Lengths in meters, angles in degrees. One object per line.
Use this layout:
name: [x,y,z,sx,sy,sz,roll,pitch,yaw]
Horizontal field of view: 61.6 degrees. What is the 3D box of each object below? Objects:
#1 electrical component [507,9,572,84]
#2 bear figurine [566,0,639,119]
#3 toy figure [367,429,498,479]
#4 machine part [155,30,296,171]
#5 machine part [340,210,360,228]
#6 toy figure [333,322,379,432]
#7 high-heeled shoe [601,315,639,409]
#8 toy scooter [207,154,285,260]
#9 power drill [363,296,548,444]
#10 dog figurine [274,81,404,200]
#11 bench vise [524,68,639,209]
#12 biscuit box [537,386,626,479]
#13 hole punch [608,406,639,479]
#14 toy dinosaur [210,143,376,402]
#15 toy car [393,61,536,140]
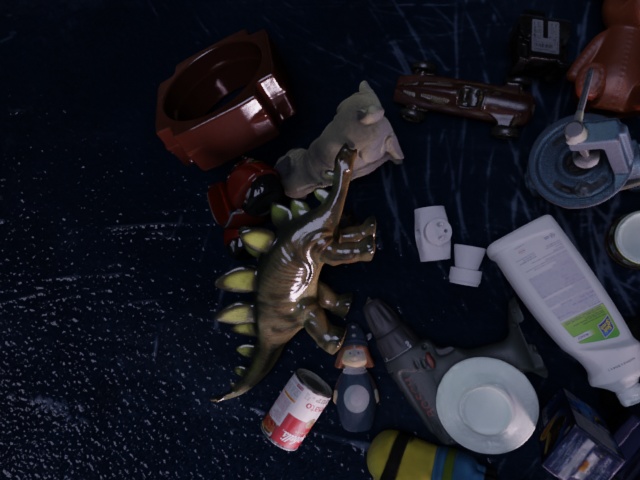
electrical component: [0.302,-0.278,0.738,0.075,0.047,0.119,12,72,1]
bear figurine: [0.401,-0.259,0.688,0.120,0.132,0.195,18,98,12]
toy figure: [0.155,0.321,0.752,0.180,0.082,0.089,1,69,23]
machine part: [-0.143,-0.213,0.817,0.201,0.087,0.201,-24,47,13]
machine part: [-0.002,-0.003,0.835,0.139,0.039,0.084,-23,76,15]
toy figure: [0.054,0.201,0.800,0.064,0.058,0.154,-1,85,-26]
high-heeled shoe: [0.481,0.136,0.691,0.145,0.086,0.248,17,119,-20]
toy scooter: [-0.126,-0.068,0.838,0.135,0.075,0.183,58,139,28]
power drill: [0.191,0.152,0.750,0.207,0.086,0.232,-25,82,9]
dog figurine: [0.011,-0.126,0.773,0.191,0.172,0.121,-25,70,6]
bench vise: [0.349,-0.101,0.643,0.224,0.240,0.128,3,84,34]
biscuit box: [0.306,0.236,0.648,0.059,0.202,0.062,36,99,19]
hole punch: [0.382,0.267,0.669,0.092,0.116,0.142,31,97,9]
toy dinosaur: [-0.048,0.078,0.786,0.199,0.105,0.470,19,111,1]
toy car: [0.206,-0.205,0.779,0.202,0.053,0.089,16,95,15]
